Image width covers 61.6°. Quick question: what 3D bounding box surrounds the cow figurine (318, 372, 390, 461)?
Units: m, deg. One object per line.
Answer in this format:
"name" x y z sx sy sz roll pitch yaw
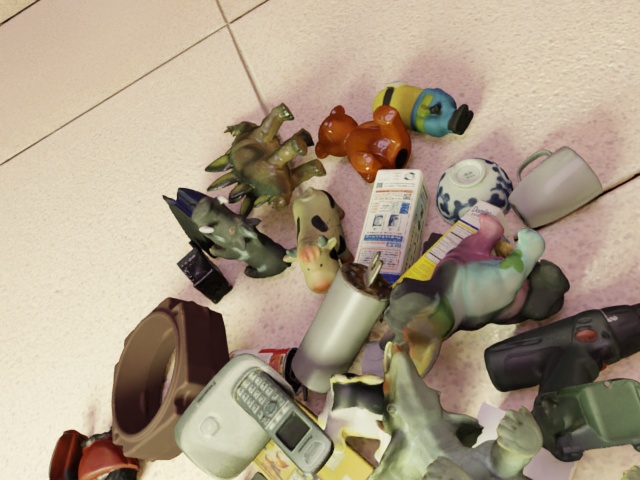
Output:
"cow figurine" 0.087 0.210 0.640 0.167 0.068 0.098 13 102 -1

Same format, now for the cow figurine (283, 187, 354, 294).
"cow figurine" -0.002 -0.003 0.839 0.085 0.127 0.195 -22 48 17

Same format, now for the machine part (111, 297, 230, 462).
"machine part" -0.226 0.202 0.794 0.201 0.087 0.201 -41 47 26

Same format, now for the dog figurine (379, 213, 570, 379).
"dog figurine" 0.179 0.083 0.656 0.219 0.191 0.109 -45 34 -2

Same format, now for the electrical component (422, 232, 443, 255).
"electrical component" 0.184 0.015 0.800 0.063 0.021 0.094 16 67 35

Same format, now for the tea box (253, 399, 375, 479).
"tea box" -0.011 0.283 0.683 0.170 0.068 0.098 31 75 40

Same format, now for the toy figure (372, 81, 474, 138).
"toy figure" 0.171 -0.224 0.935 0.180 0.082 0.089 31 73 36

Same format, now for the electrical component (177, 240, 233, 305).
"electrical component" -0.210 0.050 0.942 0.048 0.074 0.119 -44 54 -7

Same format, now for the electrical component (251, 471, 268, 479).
"electrical component" -0.081 0.345 0.690 0.102 0.045 0.078 28 75 38

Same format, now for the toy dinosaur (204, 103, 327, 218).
"toy dinosaur" -0.113 -0.152 0.974 0.198 0.105 0.472 -33 30 8

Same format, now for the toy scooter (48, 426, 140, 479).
"toy scooter" -0.354 0.338 0.819 0.184 0.075 0.135 -28 49 13

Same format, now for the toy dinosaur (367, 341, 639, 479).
"toy dinosaur" 0.197 0.251 0.474 0.405 0.192 0.131 32 65 19

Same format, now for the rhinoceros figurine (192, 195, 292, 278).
"rhinoceros figurine" -0.128 0.000 0.866 0.112 0.190 0.073 7 63 52

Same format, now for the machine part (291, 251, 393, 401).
"machine part" 0.027 0.117 0.714 0.079 0.079 0.243 49 124 41

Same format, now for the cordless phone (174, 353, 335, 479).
"cordless phone" -0.074 0.238 0.641 0.146 0.088 0.184 -49 45 -11

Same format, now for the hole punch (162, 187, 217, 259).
"hole punch" -0.209 -0.045 0.988 0.092 0.115 0.142 -41 49 -15

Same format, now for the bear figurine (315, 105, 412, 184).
"bear figurine" 0.058 -0.180 0.932 0.196 0.132 0.120 31 95 32

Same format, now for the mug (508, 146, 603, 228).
"mug" 0.317 -0.076 0.758 0.107 0.080 0.110 -39 54 10

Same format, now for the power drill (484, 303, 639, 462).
"power drill" 0.291 0.132 0.569 0.232 0.086 0.207 -19 13 22
